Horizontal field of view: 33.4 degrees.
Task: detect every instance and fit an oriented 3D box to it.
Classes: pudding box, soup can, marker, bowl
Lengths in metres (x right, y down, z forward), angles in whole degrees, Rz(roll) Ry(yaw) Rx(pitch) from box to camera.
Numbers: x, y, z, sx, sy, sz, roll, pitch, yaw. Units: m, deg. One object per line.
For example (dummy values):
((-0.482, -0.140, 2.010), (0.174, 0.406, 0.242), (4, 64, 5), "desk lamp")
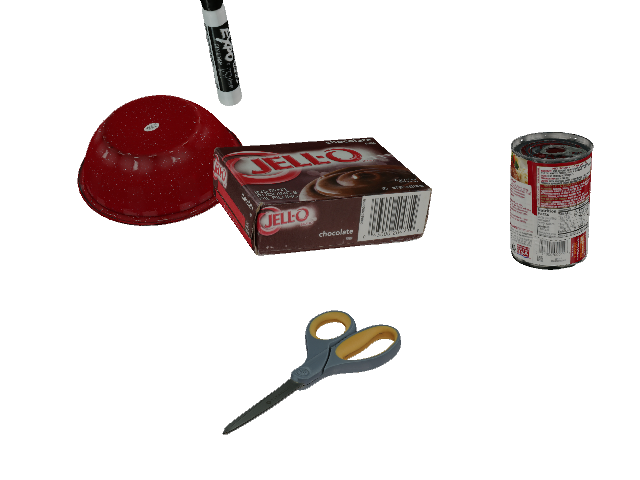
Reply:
((-0.001, -0.030, 0.659), (0.113, 0.039, 0.090), (-4, 28, -22), "pudding box")
((0.198, -0.034, 0.916), (0.068, 0.102, 0.068), (-4, 24, 1), "soup can")
((-0.076, -0.152, 0.806), (0.020, 0.020, 0.121), (0, -40, 6), "marker")
((-0.154, -0.087, 1.002), (0.162, 0.162, 0.055), (-3, -45, 3), "bowl")

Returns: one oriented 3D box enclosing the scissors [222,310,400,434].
((-0.020, 0.109, 0.946), (0.201, 0.016, 0.096), (-19, 34, -29), "scissors")
